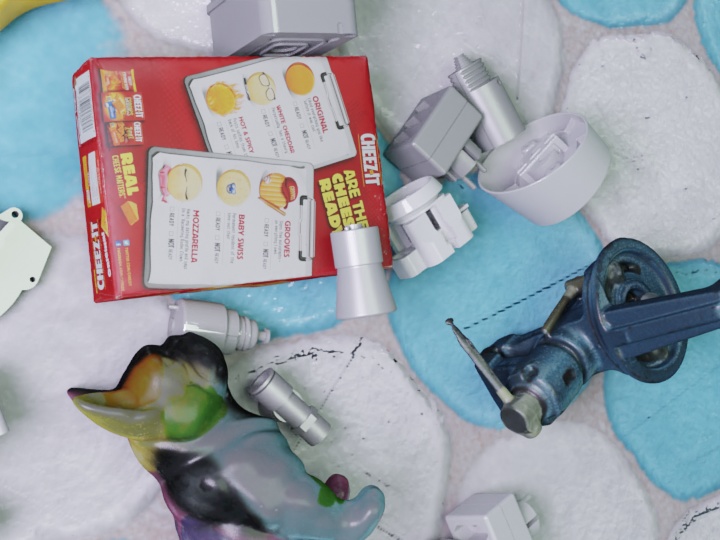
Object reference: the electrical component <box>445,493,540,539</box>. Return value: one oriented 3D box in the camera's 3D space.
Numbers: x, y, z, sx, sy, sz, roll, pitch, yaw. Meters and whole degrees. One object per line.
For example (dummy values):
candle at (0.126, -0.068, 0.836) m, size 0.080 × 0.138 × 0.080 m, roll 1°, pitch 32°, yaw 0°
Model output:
electrical component at (0.120, 0.210, 0.873) m, size 0.077 × 0.047 × 0.065 m, roll -28°, pitch 98°, yaw -40°

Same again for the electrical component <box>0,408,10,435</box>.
electrical component at (-0.275, 0.102, 0.680) m, size 0.089 × 0.050 × 0.055 m, roll -23°, pitch 95°, yaw -27°

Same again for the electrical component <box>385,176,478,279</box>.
electrical component at (0.049, -0.038, 0.859) m, size 0.078 × 0.058 × 0.057 m, roll -37°, pitch 104°, yaw -26°

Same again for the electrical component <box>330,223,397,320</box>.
electrical component at (0.000, 0.000, 0.764) m, size 0.044 × 0.044 × 0.065 m, roll -9°, pitch 92°, yaw -28°

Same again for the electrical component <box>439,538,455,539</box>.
electrical component at (0.050, 0.249, 0.828) m, size 0.095 × 0.054 × 0.059 m, roll -24°, pitch 95°, yaw -27°

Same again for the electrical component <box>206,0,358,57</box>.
electrical component at (-0.059, -0.189, 0.789) m, size 0.078 × 0.113 × 0.057 m, roll -6°, pitch 90°, yaw -28°

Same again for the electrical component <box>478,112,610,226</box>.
electrical component at (0.156, -0.087, 0.899) m, size 0.064 × 0.099 × 0.099 m, roll 37°, pitch 69°, yaw -26°

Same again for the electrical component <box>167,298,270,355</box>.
electrical component at (-0.104, 0.044, 0.780) m, size 0.078 × 0.040 × 0.040 m, roll 9°, pitch 80°, yaw -26°

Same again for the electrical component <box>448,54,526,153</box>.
electrical component at (0.102, -0.144, 0.906) m, size 0.043 × 0.043 × 0.081 m, roll -34°, pitch 100°, yaw -26°

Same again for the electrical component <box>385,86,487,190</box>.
electrical component at (0.073, -0.098, 0.884) m, size 0.077 × 0.047 × 0.065 m, roll 41°, pitch 67°, yaw -19°
